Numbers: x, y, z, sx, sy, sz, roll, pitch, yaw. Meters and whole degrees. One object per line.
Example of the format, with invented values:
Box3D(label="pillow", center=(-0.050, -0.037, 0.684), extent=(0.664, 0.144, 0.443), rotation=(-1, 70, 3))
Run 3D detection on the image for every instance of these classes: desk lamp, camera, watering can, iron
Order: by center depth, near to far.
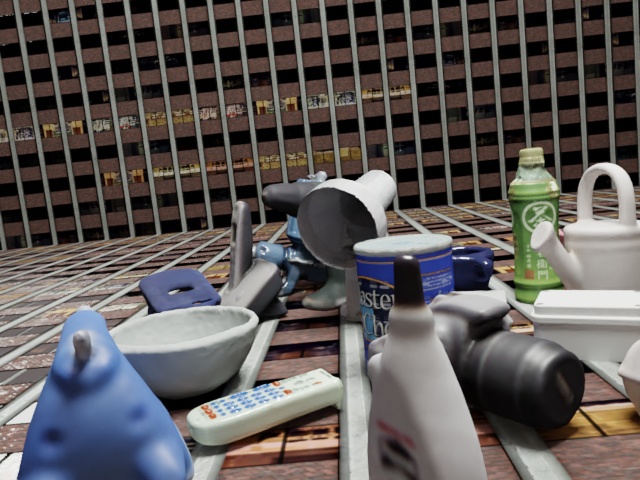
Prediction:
Box3D(label="iron", center=(-0.181, 0.117, 0.458), extent=(0.119, 0.141, 0.257), rotation=(-9, 8, -23))
Box3D(label="camera", center=(0.132, 0.102, 0.475), extent=(0.143, 0.101, 0.136), rotation=(-10, 8, -32))
Box3D(label="watering can", center=(0.358, 0.000, 0.727), extent=(0.173, 0.194, 0.100), rotation=(-10, 8, -30))
Box3D(label="desk lamp", center=(0.066, 0.009, 0.831), extent=(0.117, 0.213, 0.204), rotation=(-2, 8, 29))

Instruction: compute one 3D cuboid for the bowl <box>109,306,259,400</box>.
Box3D(label="bowl", center=(-0.147, 0.127, 0.623), extent=(0.167, 0.075, 0.167), rotation=(-6, 7, 1))

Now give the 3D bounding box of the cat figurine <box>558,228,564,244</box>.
Box3D(label="cat figurine", center=(0.357, 0.014, 0.931), extent=(0.067, 0.118, 0.128), rotation=(-6, 7, 2))

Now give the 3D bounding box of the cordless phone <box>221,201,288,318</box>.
Box3D(label="cordless phone", center=(-0.117, 0.031, 0.917), extent=(0.094, 0.185, 0.147), rotation=(-9, 8, -24))

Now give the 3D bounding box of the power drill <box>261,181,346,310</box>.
Box3D(label="power drill", center=(0.009, 0.003, 0.943), extent=(0.230, 0.208, 0.075), rotation=(-13, 10, -43))

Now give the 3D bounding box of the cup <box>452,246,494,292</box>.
Box3D(label="cup", center=(0.199, 0.061, 0.775), extent=(0.092, 0.095, 0.117), rotation=(-8, 7, -18))

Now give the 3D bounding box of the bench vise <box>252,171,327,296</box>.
Box3D(label="bench vise", center=(-0.038, -0.012, 1.063), extent=(0.208, 0.220, 0.121), rotation=(-11, 8, -33))

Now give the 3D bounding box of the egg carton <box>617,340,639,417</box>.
Box3D(label="egg carton", center=(0.300, 0.109, 0.408), extent=(0.107, 0.069, 0.150), rotation=(-8, 7, -14))

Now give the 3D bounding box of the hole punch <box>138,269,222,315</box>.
Box3D(label="hole punch", center=(-0.210, 0.094, 0.878), extent=(0.109, 0.091, 0.100), rotation=(-11, 9, -36))

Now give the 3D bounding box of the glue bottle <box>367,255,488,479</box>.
Box3D(label="glue bottle", center=(0.054, 0.093, 0.319), extent=(0.037, 0.173, 0.078), rotation=(-11, 9, -33))
